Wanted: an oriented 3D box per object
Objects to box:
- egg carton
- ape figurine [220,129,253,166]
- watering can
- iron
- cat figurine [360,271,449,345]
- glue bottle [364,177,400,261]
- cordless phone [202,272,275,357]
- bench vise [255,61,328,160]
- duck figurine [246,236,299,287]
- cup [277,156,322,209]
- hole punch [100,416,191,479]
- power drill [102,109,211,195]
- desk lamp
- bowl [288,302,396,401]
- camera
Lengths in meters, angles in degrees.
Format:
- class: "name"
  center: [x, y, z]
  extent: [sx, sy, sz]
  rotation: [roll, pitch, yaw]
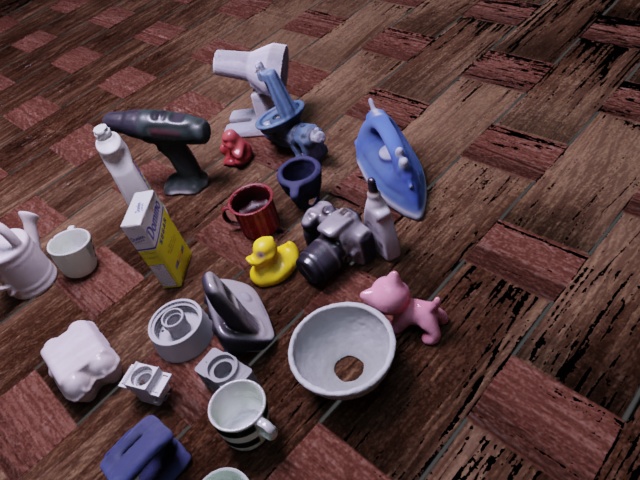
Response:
- class: "egg carton"
  center: [-0.414, 0.209, 0.994]
  extent: [0.107, 0.069, 0.149]
  rotation: [-39, 49, -20]
- class: "ape figurine"
  center: [-0.199, -0.216, 1.320]
  extent: [0.076, 0.092, 0.077]
  rotation: [-24, 46, -7]
- class: "watering can"
  center: [-0.623, 0.018, 1.149]
  extent: [0.101, 0.194, 0.172]
  rotation: [-14, 45, 4]
- class: "iron"
  center: [0.146, -0.169, 1.140]
  extent: [0.118, 0.142, 0.257]
  rotation: [-20, 45, -3]
- class: "cat figurine"
  center: [0.133, 0.099, 0.906]
  extent: [0.127, 0.118, 0.067]
  rotation: [9, 51, 24]
- class: "glue bottle"
  center: [0.103, -0.043, 1.010]
  extent: [0.037, 0.173, 0.078]
  rotation: [-30, 46, -12]
- class: "cordless phone"
  center: [-0.151, 0.095, 0.945]
  extent: [0.094, 0.185, 0.147]
  rotation: [-26, 46, -8]
- class: "bench vise"
  center: [-0.063, -0.283, 1.254]
  extent: [0.206, 0.220, 0.122]
  rotation: [16, 54, 29]
- class: "duck figurine"
  center: [-0.091, 0.028, 1.061]
  extent: [0.105, 0.086, 0.077]
  rotation: [-33, 47, -16]
- class: "cup"
  center: [-0.035, -0.100, 1.160]
  extent: [0.091, 0.095, 0.118]
  rotation: [-4, 47, 13]
- class: "hole punch"
  center: [-0.264, 0.315, 0.834]
  extent: [0.100, 0.091, 0.109]
  rotation: [26, 59, 34]
- class: "power drill"
  center: [-0.337, -0.198, 1.261]
  extent: [0.229, 0.209, 0.075]
  rotation: [-3, 47, 14]
- class: "desk lamp"
  center: [-0.154, -0.357, 1.355]
  extent: [0.203, 0.214, 0.118]
  rotation: [-3, 47, 14]
- class: "bowl"
  center: [0.039, 0.182, 0.884]
  extent: [0.167, 0.075, 0.167]
  rotation: [-8, 46, 9]
- class: "camera"
  center: [0.010, 0.004, 1.044]
  extent: [0.137, 0.101, 0.142]
  rotation: [-42, 50, -22]
